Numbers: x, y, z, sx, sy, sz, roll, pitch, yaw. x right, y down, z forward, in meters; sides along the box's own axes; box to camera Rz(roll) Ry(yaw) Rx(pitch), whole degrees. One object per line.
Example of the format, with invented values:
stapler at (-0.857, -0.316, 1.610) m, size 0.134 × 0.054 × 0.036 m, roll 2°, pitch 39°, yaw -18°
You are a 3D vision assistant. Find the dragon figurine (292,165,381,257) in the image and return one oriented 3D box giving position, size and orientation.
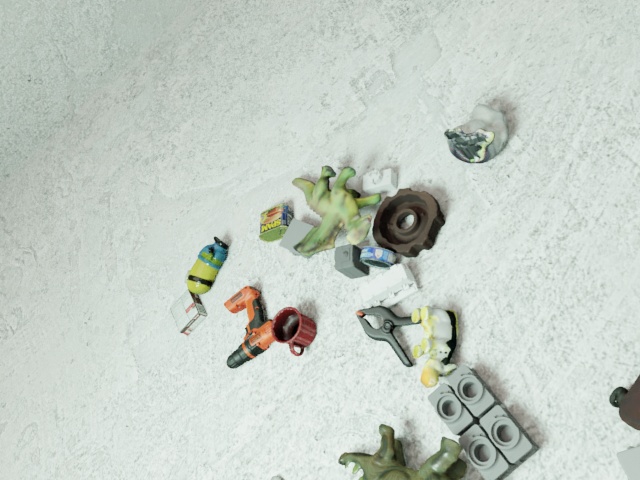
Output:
dragon figurine at (0.004, -0.068, 1.355) m, size 0.411 × 0.120 × 0.246 m, roll 7°, pitch 56°, yaw 50°

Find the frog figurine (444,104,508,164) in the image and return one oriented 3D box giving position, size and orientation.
frog figurine at (0.387, -0.259, 1.249) m, size 0.136 × 0.121 × 0.162 m, roll -10°, pitch 25°, yaw 41°

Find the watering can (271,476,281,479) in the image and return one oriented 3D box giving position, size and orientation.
watering can at (-0.036, 0.650, 1.035) m, size 0.348 × 0.103 × 0.226 m, roll 10°, pitch 77°, yaw 56°
